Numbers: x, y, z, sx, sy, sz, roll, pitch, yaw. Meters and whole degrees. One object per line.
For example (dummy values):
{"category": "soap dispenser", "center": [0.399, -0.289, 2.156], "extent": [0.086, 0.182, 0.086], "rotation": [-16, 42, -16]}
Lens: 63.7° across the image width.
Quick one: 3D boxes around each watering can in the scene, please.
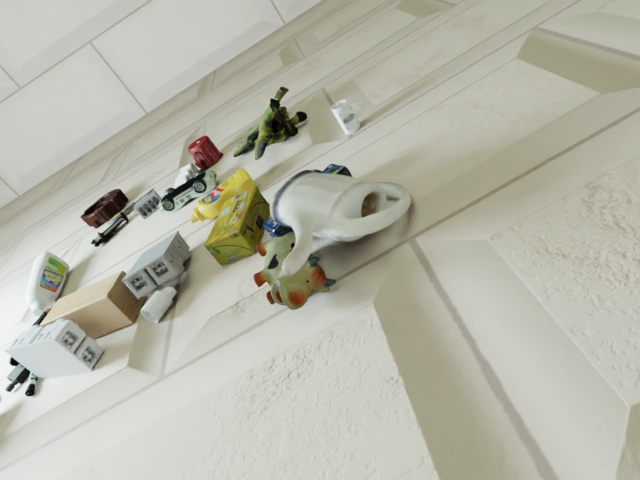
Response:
{"category": "watering can", "center": [0.003, -0.044, 0.869], "extent": [0.225, 0.102, 0.352], "rotation": [15, 30, 39]}

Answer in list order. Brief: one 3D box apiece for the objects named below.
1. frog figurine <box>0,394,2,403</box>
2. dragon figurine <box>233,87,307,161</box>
{"category": "frog figurine", "center": [-0.742, 0.379, 1.061], "extent": [0.161, 0.120, 0.139], "rotation": [-35, 61, -18]}
{"category": "dragon figurine", "center": [-0.174, -0.313, 1.551], "extent": [0.239, 0.121, 0.420], "rotation": [-32, 22, 41]}
